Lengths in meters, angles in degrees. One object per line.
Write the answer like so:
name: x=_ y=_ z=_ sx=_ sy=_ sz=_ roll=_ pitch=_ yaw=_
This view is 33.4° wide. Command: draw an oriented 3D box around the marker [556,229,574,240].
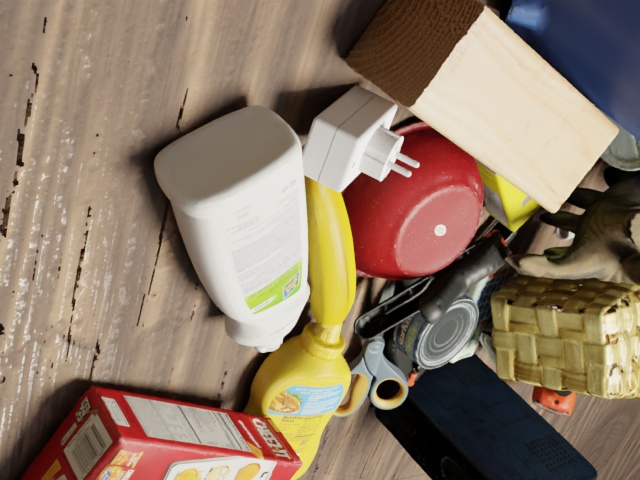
marker: x=0.322 y=-0.019 z=1.264 sx=0.120 sy=0.020 sz=0.020 roll=-13 pitch=136 yaw=-41

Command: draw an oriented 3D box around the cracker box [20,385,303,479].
cracker box: x=-0.144 y=0.214 z=0.902 sx=0.213 sy=0.072 sz=0.164 roll=21 pitch=113 yaw=-47

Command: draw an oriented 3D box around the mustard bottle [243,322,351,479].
mustard bottle: x=-0.023 y=0.148 z=1.009 sx=0.096 sy=0.058 sz=0.192 roll=4 pitch=124 yaw=-34

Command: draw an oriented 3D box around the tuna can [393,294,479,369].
tuna can: x=0.116 y=0.084 z=1.054 sx=0.086 sy=0.034 sz=0.086 roll=-25 pitch=135 yaw=-28

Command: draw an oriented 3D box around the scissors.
scissors: x=0.069 y=0.112 z=1.076 sx=0.096 sy=0.016 sz=0.202 roll=12 pitch=128 yaw=-23

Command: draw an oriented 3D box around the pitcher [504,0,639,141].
pitcher: x=0.280 y=-0.149 z=0.855 sx=0.149 sy=0.243 sz=0.144 roll=-45 pitch=152 yaw=8

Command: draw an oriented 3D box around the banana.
banana: x=0.003 y=0.016 z=0.886 sx=0.037 sy=0.070 sz=0.198 roll=-24 pitch=143 yaw=-18

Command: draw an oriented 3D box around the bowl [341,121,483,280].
bowl: x=0.087 y=-0.021 z=0.927 sx=0.161 sy=0.055 sz=0.162 roll=-21 pitch=133 yaw=-24

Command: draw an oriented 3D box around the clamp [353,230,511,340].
clamp: x=0.119 y=0.038 z=0.975 sx=0.171 sy=0.120 sz=0.039 roll=-34 pitch=102 yaw=-23

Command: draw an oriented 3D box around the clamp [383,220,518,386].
clamp: x=0.107 y=0.067 z=1.093 sx=0.164 sy=0.036 sz=0.210 roll=-5 pitch=129 yaw=-41

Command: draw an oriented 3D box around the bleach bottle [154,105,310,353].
bleach bottle: x=-0.057 y=0.014 z=0.820 sx=0.102 sy=0.068 sz=0.251 roll=-31 pitch=148 yaw=-19

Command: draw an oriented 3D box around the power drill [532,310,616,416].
power drill: x=0.333 y=0.125 z=1.365 sx=0.188 sy=0.057 sz=0.184 roll=102 pitch=11 yaw=-51

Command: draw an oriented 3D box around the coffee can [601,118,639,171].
coffee can: x=0.353 y=-0.131 z=1.095 sx=0.140 sy=0.103 sz=0.103 roll=-14 pitch=136 yaw=-41

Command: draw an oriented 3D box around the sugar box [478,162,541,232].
sugar box: x=0.189 y=-0.089 z=1.005 sx=0.093 sy=0.048 sz=0.176 roll=-43 pitch=150 yaw=-7

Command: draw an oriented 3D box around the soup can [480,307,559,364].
soup can: x=0.248 y=0.106 z=1.272 sx=0.102 sy=0.069 sz=0.068 roll=-37 pitch=147 yaw=-14

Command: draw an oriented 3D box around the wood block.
wood block: x=0.129 y=-0.111 z=0.826 sx=0.205 sy=0.091 sz=0.090 roll=28 pitch=102 yaw=-44
